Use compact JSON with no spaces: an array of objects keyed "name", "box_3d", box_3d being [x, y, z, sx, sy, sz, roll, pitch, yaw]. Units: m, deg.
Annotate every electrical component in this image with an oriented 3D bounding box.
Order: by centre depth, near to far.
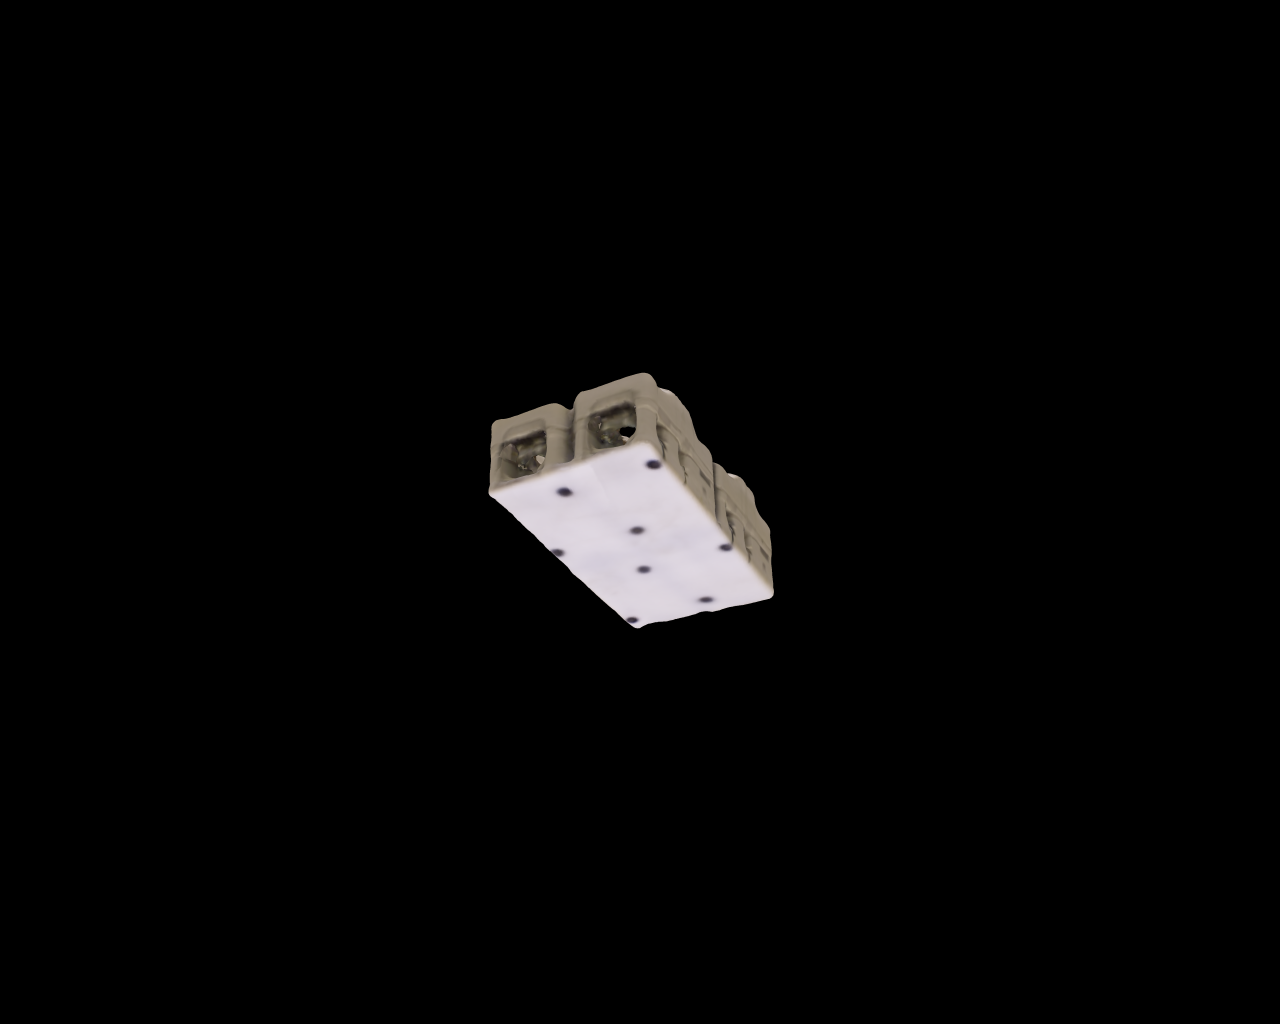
[{"name":"electrical component","box_3d":[0.001,-0.003,0.650,0.105,0.060,0.186,-16,-37,22]}]
